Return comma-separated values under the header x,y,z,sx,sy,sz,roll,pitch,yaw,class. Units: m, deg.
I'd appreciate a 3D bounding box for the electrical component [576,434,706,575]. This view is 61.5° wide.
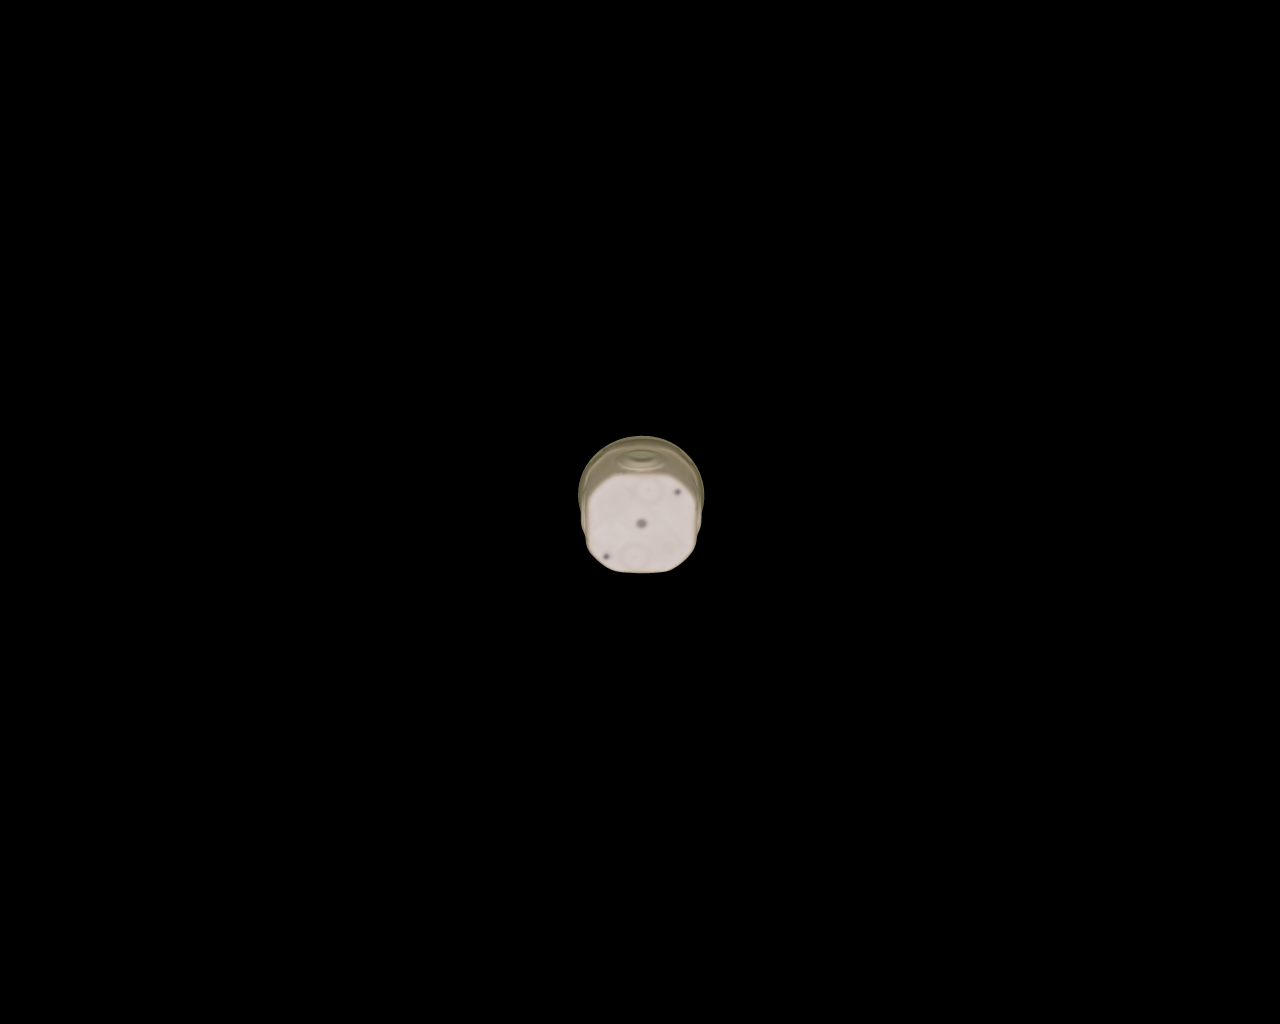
x,y,z,sx,sy,sz,roll,pitch,yaw,class
0.001,-0.003,0.650,0.080,0.080,0.051,0,24,0,electrical component
